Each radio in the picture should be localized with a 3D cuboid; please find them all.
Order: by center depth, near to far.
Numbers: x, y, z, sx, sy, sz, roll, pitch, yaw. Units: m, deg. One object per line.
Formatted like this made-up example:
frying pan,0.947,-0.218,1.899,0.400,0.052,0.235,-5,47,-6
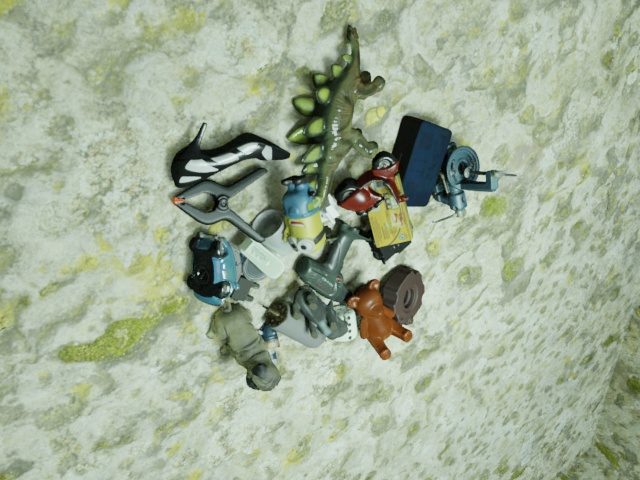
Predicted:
radio,0.255,-0.202,1.422,0.131,0.073,0.229,1,113,-38

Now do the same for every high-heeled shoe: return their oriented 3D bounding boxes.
high-heeled shoe,-0.181,-0.154,1.118,0.248,0.086,0.145,12,110,-36

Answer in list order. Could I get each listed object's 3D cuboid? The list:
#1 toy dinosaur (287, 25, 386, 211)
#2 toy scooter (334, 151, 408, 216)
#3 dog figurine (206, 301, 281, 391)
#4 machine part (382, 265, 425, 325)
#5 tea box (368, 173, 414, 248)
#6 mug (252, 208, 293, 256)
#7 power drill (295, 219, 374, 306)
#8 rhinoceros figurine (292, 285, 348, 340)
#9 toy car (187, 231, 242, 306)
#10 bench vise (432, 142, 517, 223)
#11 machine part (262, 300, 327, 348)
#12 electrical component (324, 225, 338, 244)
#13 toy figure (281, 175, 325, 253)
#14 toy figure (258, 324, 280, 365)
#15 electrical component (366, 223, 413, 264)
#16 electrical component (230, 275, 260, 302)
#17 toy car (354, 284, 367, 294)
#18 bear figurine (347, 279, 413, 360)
toy dinosaur,0.029,-0.240,1.217,0.198,0.105,0.470,-2,106,-30
toy scooter,0.132,-0.116,1.287,0.184,0.075,0.135,-37,113,23
dog figurine,-0.168,0.246,1.255,0.121,0.191,0.172,-39,128,-15
machine part,0.248,0.167,1.588,0.179,0.056,0.179,-19,115,-46
tea box,0.172,-0.075,1.363,0.098,0.068,0.169,-11,101,14
mug,-0.094,-0.020,1.257,0.109,0.081,0.107,-56,144,-18
power drill,0.055,0.058,1.409,0.232,0.086,0.207,26,103,-40
rhinoceros figurine,0.001,0.194,1.377,0.073,0.112,0.190,-36,119,16
toy car,-0.226,0.057,1.186,0.103,0.109,0.161,-18,113,-56
bench vise,0.397,-0.157,1.452,0.129,0.241,0.223,-12,103,-28
machine part,-0.060,0.221,1.397,0.079,0.079,0.243,-53,131,-2
electrical component,-0.003,-0.004,1.287,0.078,0.045,0.102,-28,175,21
toy figure,-0.034,-0.055,1.177,0.089,0.082,0.180,-21,113,-29
toy figure,-0.135,0.289,1.394,0.064,0.058,0.154,-45,148,-68
electrical component,0.194,-0.016,1.482,0.134,0.058,0.114,-42,133,-11
electrical component,-0.190,0.117,1.284,0.094,0.021,0.063,20,100,-42
toy car,0.147,0.209,1.566,0.089,0.053,0.201,-36,128,-21
bear figurine,0.159,0.210,1.455,0.120,0.132,0.195,-35,136,-16
